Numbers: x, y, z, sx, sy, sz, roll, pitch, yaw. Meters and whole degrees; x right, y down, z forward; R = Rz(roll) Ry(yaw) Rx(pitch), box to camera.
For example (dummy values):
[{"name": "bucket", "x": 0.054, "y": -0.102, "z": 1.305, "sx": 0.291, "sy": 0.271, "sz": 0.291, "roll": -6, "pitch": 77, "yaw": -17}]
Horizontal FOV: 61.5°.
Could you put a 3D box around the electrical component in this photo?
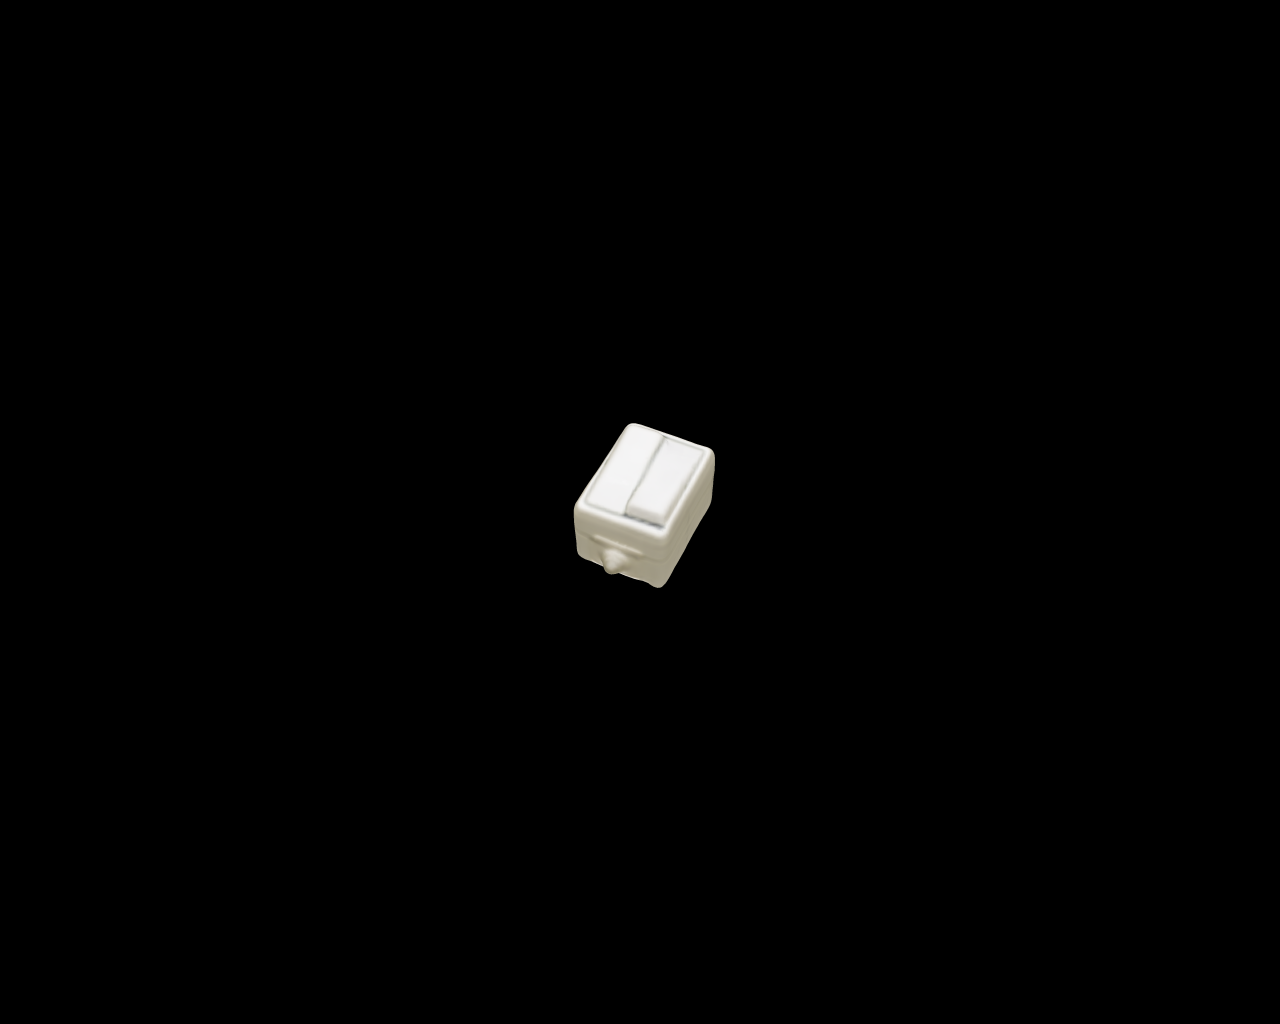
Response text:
[{"name": "electrical component", "x": 0.001, "y": -0.003, "z": 0.650, "sx": 0.062, "sy": 0.096, "sz": 0.061, "roll": 21, "pitch": -36, "yaw": 16}]
